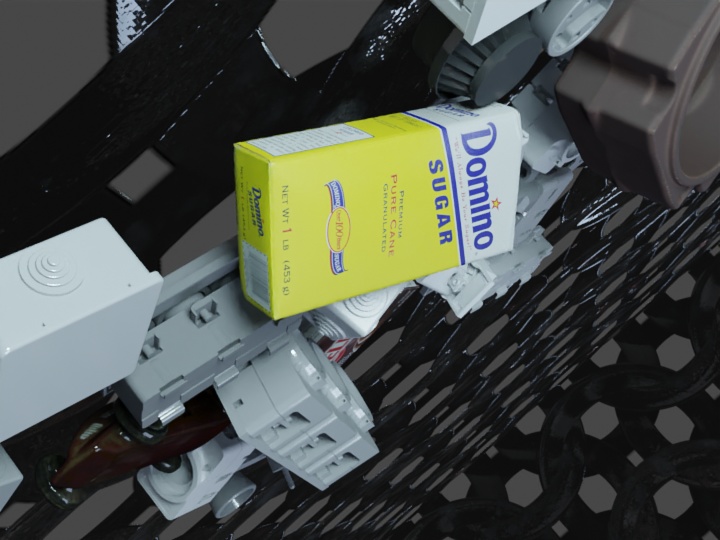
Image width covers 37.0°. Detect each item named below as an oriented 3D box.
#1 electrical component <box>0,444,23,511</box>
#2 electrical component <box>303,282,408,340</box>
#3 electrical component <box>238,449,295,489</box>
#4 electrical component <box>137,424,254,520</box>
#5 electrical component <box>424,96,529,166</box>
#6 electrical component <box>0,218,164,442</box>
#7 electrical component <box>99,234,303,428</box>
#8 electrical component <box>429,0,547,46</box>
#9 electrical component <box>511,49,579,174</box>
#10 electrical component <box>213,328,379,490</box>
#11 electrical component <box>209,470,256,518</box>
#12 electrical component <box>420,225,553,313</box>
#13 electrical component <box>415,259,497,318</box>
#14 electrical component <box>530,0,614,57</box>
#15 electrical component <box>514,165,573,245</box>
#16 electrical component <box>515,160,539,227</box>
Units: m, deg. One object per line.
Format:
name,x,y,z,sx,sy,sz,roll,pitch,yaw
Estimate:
electrical component,-0.243,0.130,0.581,0.099,0.048,0.100,-51,160,27
electrical component,0.000,0.000,0.713,0.099,0.048,0.100,-52,-171,-14
electrical component,-0.064,0.146,0.905,0.138,0.073,0.052,-29,169,18
electrical component,-0.134,0.154,0.872,0.089,0.050,0.056,-51,161,27
electrical component,0.066,-0.077,0.724,0.096,0.061,0.061,-37,162,-15
electrical component,-0.153,0.029,0.527,0.100,0.048,0.099,-28,158,-38
electrical component,-0.096,0.035,0.643,0.121,0.063,0.078,-33,161,-27
electrical component,0.096,-0.189,0.518,0.150,0.061,0.089,-34,161,-23
electrical component,0.156,-0.121,0.823,0.089,0.055,0.050,-47,162,16
electrical component,-0.047,0.087,0.766,0.062,0.089,0.150,-34,149,3
electrical component,-0.126,0.186,0.959,0.045,0.055,0.045,-37,163,-14
electrical component,0.121,-0.012,1.003,0.121,0.063,0.078,-25,157,-43
electrical component,0.072,-0.005,0.898,0.064,0.081,0.042,24,116,-41
electrical component,0.118,-0.165,0.648,0.055,0.047,0.055,-37,163,-14
electrical component,0.130,-0.061,0.924,0.056,0.050,0.089,-26,157,-43
electrical component,0.103,-0.058,0.862,0.057,0.058,0.078,-23,156,-53
